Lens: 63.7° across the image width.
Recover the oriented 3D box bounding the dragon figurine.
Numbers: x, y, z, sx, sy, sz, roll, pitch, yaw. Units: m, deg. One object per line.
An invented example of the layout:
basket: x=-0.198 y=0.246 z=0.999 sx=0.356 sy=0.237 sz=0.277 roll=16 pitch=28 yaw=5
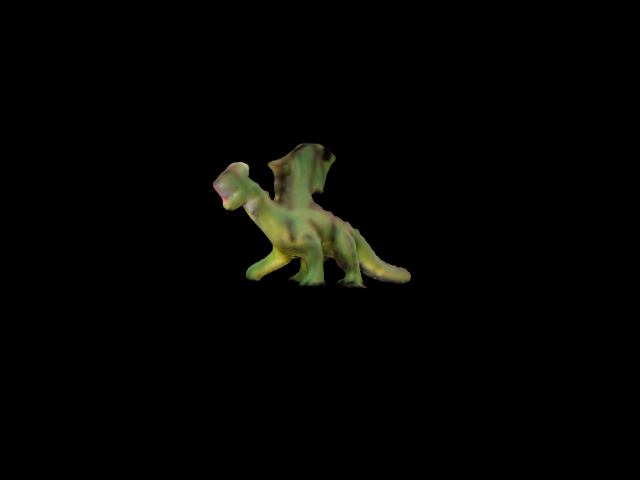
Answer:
dragon figurine: x=0.003 y=-0.043 z=0.850 sx=0.410 sy=0.244 sz=0.121 roll=3 pitch=-6 yaw=-40
